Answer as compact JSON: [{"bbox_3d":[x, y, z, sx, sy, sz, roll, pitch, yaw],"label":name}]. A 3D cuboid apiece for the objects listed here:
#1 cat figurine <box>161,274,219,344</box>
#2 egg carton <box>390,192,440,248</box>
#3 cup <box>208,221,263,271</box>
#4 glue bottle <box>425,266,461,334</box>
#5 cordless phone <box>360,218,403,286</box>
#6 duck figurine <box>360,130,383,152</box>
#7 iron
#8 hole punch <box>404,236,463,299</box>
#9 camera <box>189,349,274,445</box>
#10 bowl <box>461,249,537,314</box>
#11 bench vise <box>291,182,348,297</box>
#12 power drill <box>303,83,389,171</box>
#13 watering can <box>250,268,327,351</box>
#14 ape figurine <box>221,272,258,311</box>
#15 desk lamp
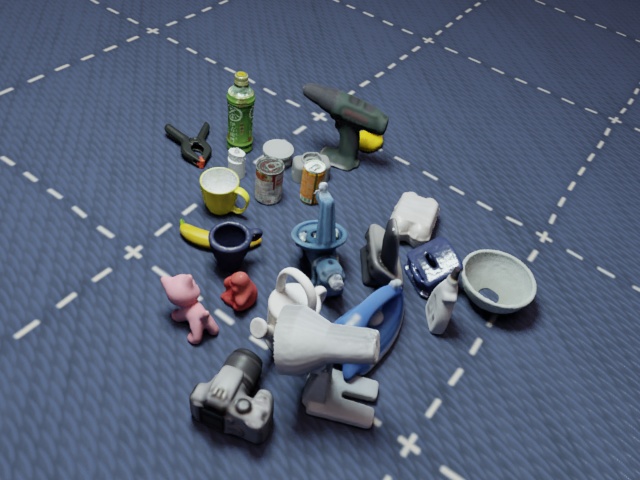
[{"bbox_3d":[-0.252,0.120,1.108,0.067,0.118,0.127,-30,58,-32],"label":"cat figurine"},{"bbox_3d":[0.227,-0.052,1.390,0.107,0.069,0.150,19,47,8],"label":"egg carton"},{"bbox_3d":[-0.181,0.017,1.233,0.118,0.095,0.091,-15,51,-23],"label":"cup"},{"bbox_3d":[0.255,0.114,1.165,0.037,0.173,0.078,5,46,-5],"label":"glue bottle"},{"bbox_3d":[0.147,0.004,1.242,0.094,0.185,0.147,1,47,-9],"label":"cordless phone"},{"bbox_3d":[0.143,-0.305,1.603,0.077,0.086,0.105,27,48,15],"label":"duck figurine"},{"bbox_3d":[0.103,0.147,1.129,0.118,0.141,0.259,34,50,21],"label":"iron"},{"bbox_3d":[0.251,0.059,1.274,0.101,0.091,0.108,-11,50,-20],"label":"hole punch"},{"bbox_3d":[-0.139,0.261,1.006,0.143,0.101,0.137,19,47,9],"label":"camera"},{"bbox_3d":[0.385,0.104,1.266,0.167,0.075,0.167,5,46,-5],"label":"bowl"},{"bbox_3d":[0.021,0.000,1.199,0.122,0.220,0.207,-22,54,-27],"label":"bench vise"},{"bbox_3d":[0.055,-0.290,1.488,0.229,0.208,0.075,14,46,4],"label":"power drill"},{"bbox_3d":[-0.052,0.134,1.076,0.100,0.194,0.173,22,47,12],"label":"watering can"},{"bbox_3d":[-0.163,0.098,1.162,0.076,0.092,0.077,-1,47,-10],"label":"ape figurine"},{"bbox_3d":[0.017,0.214,1.000,0.203,0.213,0.118,13,46,3],"label":"desk lamp"}]
